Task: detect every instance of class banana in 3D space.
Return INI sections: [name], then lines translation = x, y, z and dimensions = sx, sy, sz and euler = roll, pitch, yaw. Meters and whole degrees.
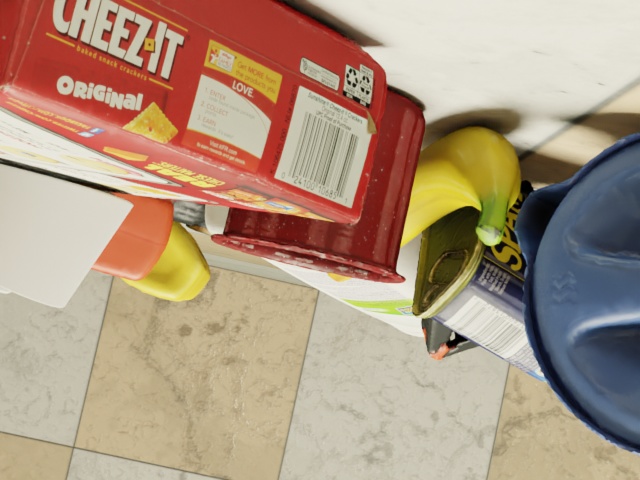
[banana]
translation = 0.052, -0.019, 0.544
dimensions = 0.037, 0.069, 0.198
euler = 43, 162, -8

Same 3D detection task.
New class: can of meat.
[can of meat]
translation = 0.102, 0.017, 0.569
dimensions = 0.084, 0.102, 0.058
euler = 31, 127, -13

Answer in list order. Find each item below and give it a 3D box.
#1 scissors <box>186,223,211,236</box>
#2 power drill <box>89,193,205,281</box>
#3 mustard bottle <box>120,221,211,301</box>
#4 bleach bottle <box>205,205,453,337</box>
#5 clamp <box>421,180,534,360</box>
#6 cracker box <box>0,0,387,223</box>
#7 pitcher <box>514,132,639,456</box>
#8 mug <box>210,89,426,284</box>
[scissors]
translation = -0.005, 0.001, 0.803
dimensions = 0.202, 0.016, 0.096
euler = 12, 167, 5
[power drill]
translation = -0.137, -0.034, 0.650
dimensions = 0.184, 0.057, 0.188
euler = 18, -170, -18
[mustard bottle]
translation = -0.130, 0.008, 0.839
dimensions = 0.096, 0.058, 0.191
euler = 37, 175, 0
[bleach bottle]
translation = 0.031, 0.015, 0.738
dimensions = 0.103, 0.068, 0.250
euler = 4, 160, 32
[clamp]
translation = 0.115, 0.022, 0.678
dimensions = 0.120, 0.039, 0.172
euler = 27, 129, -32
[cracker box]
translation = -0.106, -0.066, 0.420
dimensions = 0.214, 0.072, 0.163
euler = 9, 174, 42
[pitcher]
translation = 0.206, 0.039, 0.500
dimensions = 0.145, 0.149, 0.242
euler = -24, 161, 27
[mug]
translation = 0.005, -0.027, 0.512
dimensions = 0.093, 0.081, 0.117
euler = 11, 174, 12
